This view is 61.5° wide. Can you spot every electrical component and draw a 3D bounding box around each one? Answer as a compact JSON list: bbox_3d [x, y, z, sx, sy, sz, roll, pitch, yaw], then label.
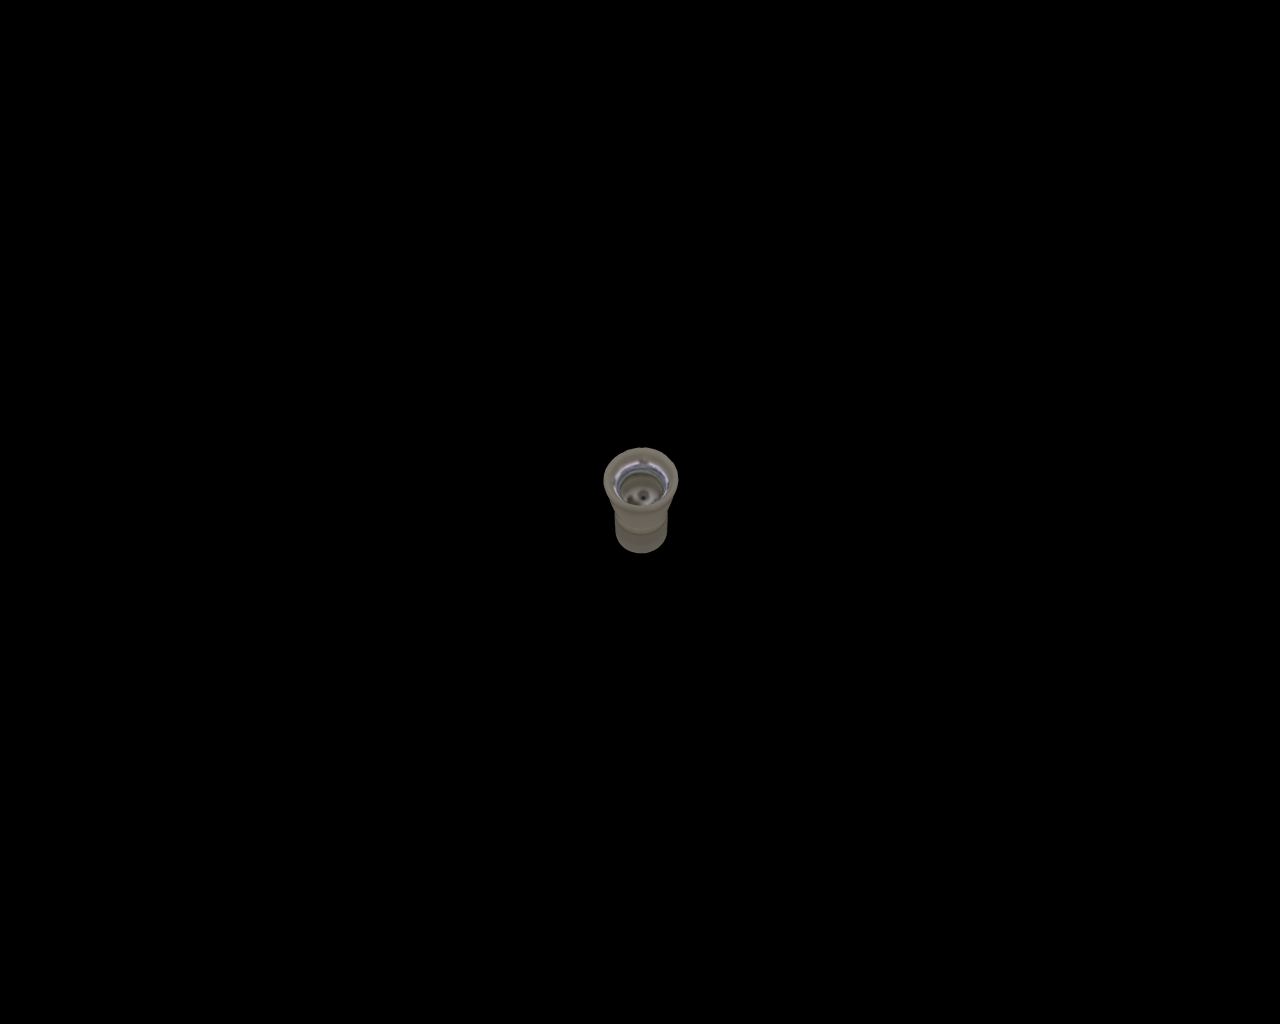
[{"bbox_3d":[0.001,-0.003,0.650,0.044,0.044,0.065,0,-34,0],"label":"electrical component"}]
